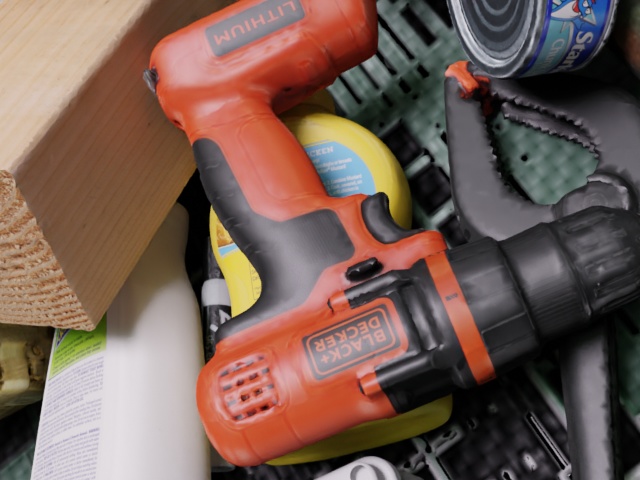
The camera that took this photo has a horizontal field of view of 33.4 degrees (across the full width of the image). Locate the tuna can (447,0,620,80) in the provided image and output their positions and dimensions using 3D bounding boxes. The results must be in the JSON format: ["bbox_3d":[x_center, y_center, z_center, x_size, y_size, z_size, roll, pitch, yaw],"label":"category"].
[{"bbox_3d":[0.081,-0.107,0.421,0.033,0.086,0.086,-11,61,-16],"label":"tuna can"}]

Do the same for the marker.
[{"bbox_3d":[-0.050,0.052,0.524,0.020,0.020,0.121,-12,67,24],"label":"marker"}]

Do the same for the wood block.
[{"bbox_3d":[-0.110,-0.065,0.502,0.090,0.091,0.206,3,44,24],"label":"wood block"}]

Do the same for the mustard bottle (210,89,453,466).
[{"bbox_3d":[-0.003,0.001,0.494,0.096,0.058,0.191,-18,64,20],"label":"mustard bottle"}]

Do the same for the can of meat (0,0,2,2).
[{"bbox_3d":[-0.160,-0.122,0.627,0.102,0.057,0.084,0,70,28],"label":"can of meat"}]

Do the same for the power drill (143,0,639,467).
[{"bbox_3d":[0.018,-0.022,0.432,0.184,0.057,0.188,-23,64,4],"label":"power drill"}]

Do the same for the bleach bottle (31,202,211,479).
[{"bbox_3d":[-0.090,0.068,0.503,0.103,0.068,0.251,-25,55,41],"label":"bleach bottle"}]

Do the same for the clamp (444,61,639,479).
[{"bbox_3d":[0.128,-0.010,0.441,0.164,0.036,0.210,-34,58,6],"label":"clamp"}]
